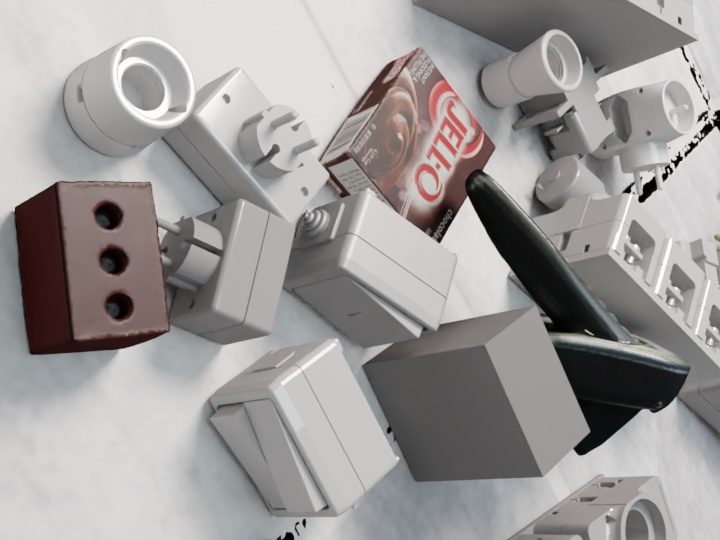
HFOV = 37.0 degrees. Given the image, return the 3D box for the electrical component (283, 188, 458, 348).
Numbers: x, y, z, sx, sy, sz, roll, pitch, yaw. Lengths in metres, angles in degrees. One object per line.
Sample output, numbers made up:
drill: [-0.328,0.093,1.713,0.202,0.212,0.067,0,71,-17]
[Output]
electrical component: [0.000,0.000,0.634,0.096,0.062,0.061,34,60,-30]

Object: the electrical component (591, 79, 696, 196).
electrical component: [0.218,-0.098,0.832,0.043,0.077,0.079,-4,83,-41]

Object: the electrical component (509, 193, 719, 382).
electrical component: [0.195,0.016,0.777,0.150,0.089,0.061,41,57,-26]

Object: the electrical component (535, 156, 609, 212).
electrical component: [0.166,-0.051,0.801,0.078,0.040,0.040,36,59,-29]

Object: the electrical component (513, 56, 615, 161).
electrical component: [0.157,-0.119,0.809,0.081,0.042,0.063,-42,109,-38]

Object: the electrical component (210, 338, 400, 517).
electrical component: [-0.030,0.095,0.586,0.061,0.062,0.096,-35,103,-40]

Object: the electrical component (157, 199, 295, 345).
electrical component: [-0.083,-0.005,0.574,0.077,0.047,0.065,26,64,-33]

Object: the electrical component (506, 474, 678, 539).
electrical component: [0.146,0.219,0.708,0.186,0.060,0.105,-21,94,-41]

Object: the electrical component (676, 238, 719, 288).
electrical component: [0.282,0.010,0.883,0.066,0.048,0.055,17,62,-37]

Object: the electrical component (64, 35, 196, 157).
electrical component: [-0.119,-0.092,0.563,0.055,0.047,0.055,11,73,-38]

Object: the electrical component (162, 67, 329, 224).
electrical component: [-0.052,-0.068,0.596,0.083,0.076,0.047,50,53,-21]

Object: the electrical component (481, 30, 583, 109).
electrical component: [0.119,-0.139,0.765,0.044,0.065,0.044,10,74,-39]

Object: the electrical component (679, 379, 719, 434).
electrical component: [0.304,0.093,0.876,0.096,0.061,0.061,39,56,-19]

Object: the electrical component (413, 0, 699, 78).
electrical component: [0.143,-0.205,0.774,0.186,0.105,0.060,15,71,-38]
